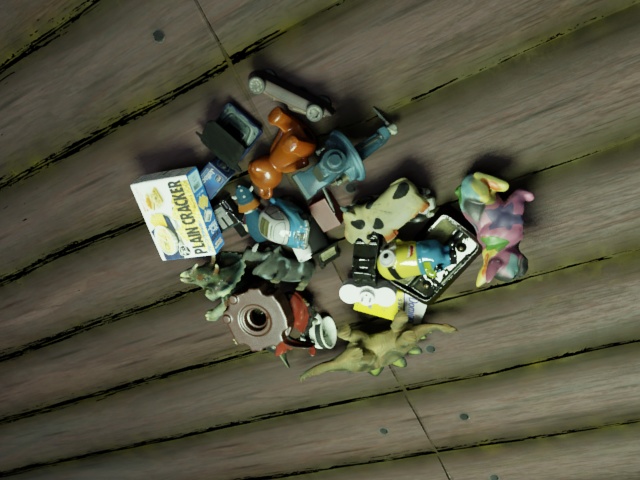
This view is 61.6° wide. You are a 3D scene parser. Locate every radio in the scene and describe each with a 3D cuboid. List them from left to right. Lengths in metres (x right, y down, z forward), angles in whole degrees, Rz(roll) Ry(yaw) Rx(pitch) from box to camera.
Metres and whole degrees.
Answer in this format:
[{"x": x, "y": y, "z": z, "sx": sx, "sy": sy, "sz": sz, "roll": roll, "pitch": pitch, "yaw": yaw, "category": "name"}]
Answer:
[{"x": 0.275, "y": 0.040, "z": 1.269, "sx": 0.131, "sy": 0.073, "sz": 0.229, "roll": 35, "pitch": 122, "yaw": -2, "category": "radio"}]

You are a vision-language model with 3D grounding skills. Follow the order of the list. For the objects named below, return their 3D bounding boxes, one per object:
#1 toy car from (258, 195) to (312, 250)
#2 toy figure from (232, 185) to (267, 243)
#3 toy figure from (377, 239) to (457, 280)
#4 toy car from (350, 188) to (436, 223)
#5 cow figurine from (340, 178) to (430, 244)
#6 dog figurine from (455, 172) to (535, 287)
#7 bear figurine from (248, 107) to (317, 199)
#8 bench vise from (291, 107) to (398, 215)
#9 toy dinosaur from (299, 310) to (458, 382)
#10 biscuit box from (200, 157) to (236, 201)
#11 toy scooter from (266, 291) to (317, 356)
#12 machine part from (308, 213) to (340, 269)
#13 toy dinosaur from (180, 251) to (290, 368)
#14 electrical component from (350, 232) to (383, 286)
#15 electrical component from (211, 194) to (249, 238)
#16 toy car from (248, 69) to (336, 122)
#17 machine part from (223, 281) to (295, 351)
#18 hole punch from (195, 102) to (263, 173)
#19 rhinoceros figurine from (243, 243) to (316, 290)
[{"x": -0.093, "y": -0.035, "z": 1.279, "sx": 0.103, "sy": 0.162, "sz": 0.109, "roll": -9, "pitch": 123, "yaw": -31, "category": "toy car"}, {"x": -0.171, "y": -0.068, "z": 1.345, "sx": 0.058, "sy": 0.064, "sz": 0.154, "roll": 3, "pitch": 121, "yaw": 56, "category": "toy figure"}, {"x": 0.216, "y": 0.045, "z": 1.203, "sx": 0.180, "sy": 0.082, "sz": 0.089, "roll": -6, "pitch": 112, "yaw": 17, "category": "toy figure"}, {"x": 0.167, "y": -0.073, "z": 1.251, "sx": 0.202, "sy": 0.056, "sz": 0.073, "roll": -9, "pitch": 108, "yaw": 18, "category": "toy car"}, {"x": 0.132, "y": -0.060, "z": 1.185, "sx": 0.195, "sy": 0.085, "sz": 0.127, "roll": -40, "pitch": 85, "yaw": 18, "category": "cow figurine"}, {"x": 0.357, "y": -0.013, "z": 1.134, "sx": 0.192, "sy": 0.108, "sz": 0.219, "roll": 22, "pitch": 78, "yaw": 2, "category": "dog figurine"}, {"x": -0.107, "y": -0.191, "z": 1.227, "sx": 0.196, "sy": 0.132, "sz": 0.120, "roll": -33, "pitch": 68, "yaw": 24, "category": "bear figurine"}, {"x": 0.061, "y": -0.175, "z": 1.161, "sx": 0.241, "sy": 0.223, "sz": 0.129, "roll": -34, "pitch": 80, "yaw": -9, "category": "bench vise"}, {"x": 0.126, "y": 0.289, "z": 1.382, "sx": 0.472, "sy": 0.105, "sz": 0.198, "roll": -18, "pitch": 144, "yaw": 19, "category": "toy dinosaur"}, {"x": -0.297, "y": -0.122, "z": 1.350, "sx": 0.063, "sy": 0.059, "sz": 0.202, "roll": 42, "pitch": 120, "yaw": -9, "category": "biscuit box"}, {"x": -0.059, "y": 0.229, "z": 1.395, "sx": 0.135, "sy": 0.075, "sz": 0.183, "roll": 22, "pitch": 101, "yaw": 13, "category": "toy scooter"}, {"x": -0.003, "y": -0.004, "z": 1.330, "sx": 0.039, "sy": 0.084, "sz": 0.138, "roll": -15, "pitch": 106, "yaw": 55, "category": "machine part"}, {"x": -0.187, "y": 0.175, "z": 1.453, "sx": 0.404, "sy": 0.131, "sz": 0.192, "roll": 37, "pitch": 121, "yaw": -13, "category": "toy dinosaur"}, {"x": 0.114, "y": 0.046, "z": 1.283, "sx": 0.058, "sy": 0.115, "sz": 0.134, "roll": 7, "pitch": 161, "yaw": 13, "category": "electrical component"}, {"x": -0.232, "y": -0.051, "z": 1.378, "sx": 0.075, "sy": 0.048, "sz": 0.119, "roll": -24, "pitch": 107, "yaw": 26, "category": "electrical component"}, {"x": -0.064, "y": -0.310, "z": 1.168, "sx": 0.202, "sy": 0.089, "sz": 0.053, "roll": 26, "pitch": 119, "yaw": -1, "category": "toy car"}, {"x": -0.154, "y": 0.193, "z": 1.344, "sx": 0.180, "sy": 0.056, "sz": 0.179, "roll": 4, "pitch": 106, "yaw": 13, "category": "machine part"}, {"x": -0.208, "y": -0.243, "z": 1.257, "sx": 0.142, "sy": 0.092, "sz": 0.116, "roll": 39, "pitch": 151, "yaw": -10, "category": "hole punch"}, {"x": -0.104, "y": 0.064, "z": 1.370, "sx": 0.190, "sy": 0.112, "sz": 0.073, "roll": 14, "pitch": 162, "yaw": -6, "category": "rhinoceros figurine"}]
